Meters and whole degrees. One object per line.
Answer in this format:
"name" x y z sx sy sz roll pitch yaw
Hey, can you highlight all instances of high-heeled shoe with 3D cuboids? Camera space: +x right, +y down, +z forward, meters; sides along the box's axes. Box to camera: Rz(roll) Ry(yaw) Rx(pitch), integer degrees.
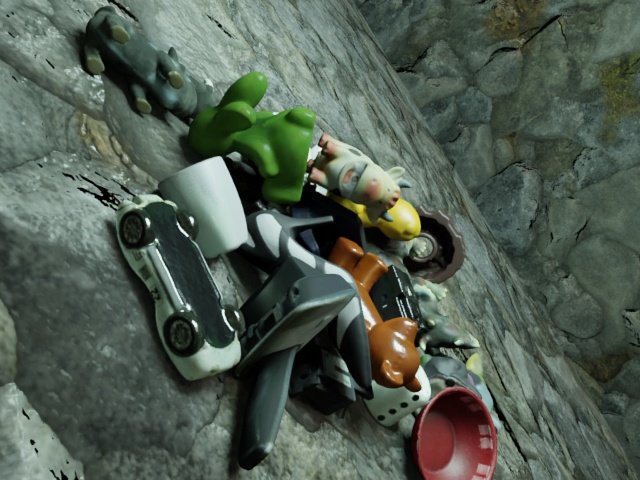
"high-heeled shoe" -0.029 0.069 0.652 0.086 0.145 0.249 79 -4 -65

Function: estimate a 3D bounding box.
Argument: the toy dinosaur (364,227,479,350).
"toy dinosaur" 0.124 0.052 0.979 0.192 0.131 0.405 18 38 -56

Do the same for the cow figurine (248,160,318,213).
"cow figurine" -0.053 -0.101 0.874 0.167 0.068 0.098 50 22 -20

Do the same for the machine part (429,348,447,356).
"machine part" 0.216 0.186 1.070 0.084 0.039 0.139 41 25 -50

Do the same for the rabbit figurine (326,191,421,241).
"rabbit figurine" 0.090 -0.046 0.936 0.173 0.121 0.162 15 31 2

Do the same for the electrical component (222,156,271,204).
"electrical component" -0.110 -0.088 0.809 0.094 0.021 0.063 28 36 -47

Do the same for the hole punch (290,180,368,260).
"hole punch" -0.002 -0.002 0.809 0.116 0.092 0.142 35 -20 34

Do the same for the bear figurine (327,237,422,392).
"bear figurine" 0.077 0.105 0.728 0.196 0.132 0.120 39 6 40

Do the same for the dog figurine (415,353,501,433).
"dog figurine" 0.233 0.250 0.941 0.191 0.108 0.219 52 19 -4

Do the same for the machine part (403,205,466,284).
"machine part" 0.215 0.015 1.129 0.179 0.179 0.056 57 21 2

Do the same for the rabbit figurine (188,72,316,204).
"rabbit figurine" -0.097 -0.137 0.729 0.170 0.159 0.121 9 58 -3

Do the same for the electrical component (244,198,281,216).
"electrical component" -0.071 -0.006 0.758 0.102 0.045 0.078 48 53 -13

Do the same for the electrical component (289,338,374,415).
"electrical component" 0.014 0.174 0.676 0.119 0.048 0.075 36 31 -40

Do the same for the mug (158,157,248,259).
"mug" -0.130 -0.036 0.646 0.107 0.081 0.109 67 17 -5

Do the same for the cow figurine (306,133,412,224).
"cow figurine" 0.049 -0.089 0.771 0.127 0.085 0.195 23 12 -12

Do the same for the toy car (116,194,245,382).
"toy car" -0.142 0.042 0.540 0.073 0.056 0.202 -6 63 -57

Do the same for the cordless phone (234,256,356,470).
"cordless phone" -0.035 0.119 0.532 0.088 0.146 0.184 34 31 -17

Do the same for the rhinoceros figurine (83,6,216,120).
"rhinoceros figurine" -0.222 -0.221 0.714 0.190 0.073 0.112 34 21 -38

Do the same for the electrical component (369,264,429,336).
"electrical component" 0.091 0.102 0.836 0.058 0.115 0.134 34 31 -51
